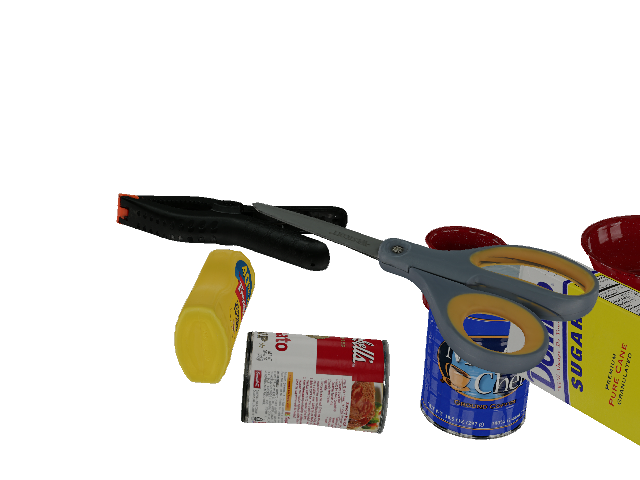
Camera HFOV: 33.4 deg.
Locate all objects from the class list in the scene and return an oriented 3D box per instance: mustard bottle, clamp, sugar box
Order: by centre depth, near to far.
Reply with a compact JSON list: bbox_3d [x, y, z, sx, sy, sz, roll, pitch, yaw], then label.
[{"bbox_3d":[0.210,0.083,0.741,0.048,0.093,0.176,-16,30,-38],"label":"sugar box"},{"bbox_3d":[-0.078,-0.013,0.942,0.210,0.036,0.164,6,13,-1],"label":"clamp"},{"bbox_3d":[-0.109,0.065,1.161,0.058,0.096,0.191,1,28,7],"label":"mustard bottle"}]

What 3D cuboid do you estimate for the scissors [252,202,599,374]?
[{"bbox_3d":[0.043,0.022,0.567,0.202,0.016,0.096,9,41,15],"label":"scissors"}]

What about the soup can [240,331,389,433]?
[{"bbox_3d":[-0.005,0.103,0.775,0.102,0.068,0.068,4,0,-2],"label":"soup can"}]

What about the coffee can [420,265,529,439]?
[{"bbox_3d":[0.150,0.100,1.003,0.103,0.140,0.103,1,26,-1],"label":"coffee can"}]

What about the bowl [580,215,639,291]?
[{"bbox_3d":[0.362,0.028,1.157,0.162,0.055,0.162,-1,26,0],"label":"bowl"}]

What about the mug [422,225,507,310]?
[{"bbox_3d":[0.171,0.041,1.201,0.117,0.081,0.093,6,25,1],"label":"mug"}]
